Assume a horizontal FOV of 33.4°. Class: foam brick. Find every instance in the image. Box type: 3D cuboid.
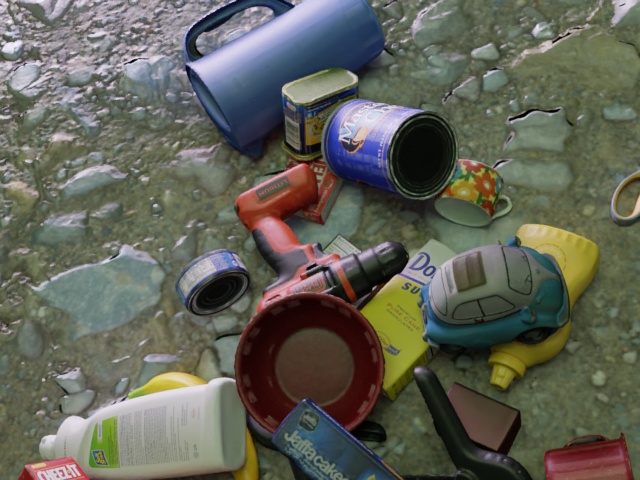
[{"bbox_3d":[0.168,0.196,1.136,0.078,0.053,0.051,22,70,24],"label":"foam brick"}]

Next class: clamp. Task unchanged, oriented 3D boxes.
[{"bbox_3d":[-0.013,0.206,1.184,0.120,0.039,0.172,-32,57,-23],"label":"clamp"},{"bbox_3d":[0.142,0.251,1.100,0.210,0.036,0.165,38,115,13],"label":"clamp"}]

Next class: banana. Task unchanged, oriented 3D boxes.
[{"bbox_3d":[-0.129,0.206,1.216,0.198,0.037,0.069,32,90,27],"label":"banana"}]

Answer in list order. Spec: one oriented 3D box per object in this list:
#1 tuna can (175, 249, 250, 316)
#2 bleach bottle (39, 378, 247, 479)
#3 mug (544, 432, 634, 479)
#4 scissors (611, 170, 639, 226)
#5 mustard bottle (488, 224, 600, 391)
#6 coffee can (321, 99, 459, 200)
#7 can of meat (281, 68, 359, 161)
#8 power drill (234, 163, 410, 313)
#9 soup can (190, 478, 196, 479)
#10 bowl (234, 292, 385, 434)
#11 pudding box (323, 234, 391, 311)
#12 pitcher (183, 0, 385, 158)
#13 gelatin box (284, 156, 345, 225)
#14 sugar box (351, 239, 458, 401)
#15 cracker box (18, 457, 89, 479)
[{"bbox_3d":[-0.126,0.052,1.266,0.086,0.086,0.034,-32,62,-4],"label":"tuna can"},{"bbox_3d":[-0.205,0.216,1.191,0.251,0.068,0.102,-9,74,24],"label":"bleach bottle"},{"bbox_3d":[0.272,0.239,1.074,0.081,0.093,0.117,-12,30,13],"label":"mug"},{"bbox_3d":[0.416,-0.089,1.246,0.096,0.016,0.201,33,74,25],"label":"scissors"},{"bbox_3d":[0.232,0.079,1.178,0.096,0.058,0.191,19,69,24],"label":"mustard bottle"},{"bbox_3d":[0.080,-0.109,1.257,0.102,0.102,0.141,-49,32,-13],"label":"coffee can"},{"bbox_3d":[0.001,-0.158,1.326,0.102,0.084,0.057,-25,45,-26],"label":"can of meat"},{"bbox_3d":[-0.008,0.002,1.237,0.184,0.057,0.188,-26,54,1],"label":"power drill"},{"bbox_3d":[-0.167,0.310,1.150,0.102,0.068,0.068,-27,60,-1],"label":"soup can"},{"bbox_3d":[-0.009,0.138,1.155,0.162,0.055,0.162,-1,84,7],"label":"bowl"},{"bbox_3d":[0.020,0.060,1.252,0.113,0.039,0.090,-45,59,-14],"label":"pudding box"},{"bbox_3d":[-0.047,-0.236,1.369,0.242,0.149,0.145,-34,54,-9],"label":"pitcher"},{"bbox_3d":[-0.012,-0.071,1.334,0.073,0.030,0.089,18,69,22],"label":"gelatin box"},{"bbox_3d":[0.105,0.088,1.212,0.093,0.048,0.176,38,78,27],"label":"sugar box"},{"bbox_3d":[-0.255,0.359,1.104,0.214,0.071,0.164,44,115,29],"label":"cracker box"}]
